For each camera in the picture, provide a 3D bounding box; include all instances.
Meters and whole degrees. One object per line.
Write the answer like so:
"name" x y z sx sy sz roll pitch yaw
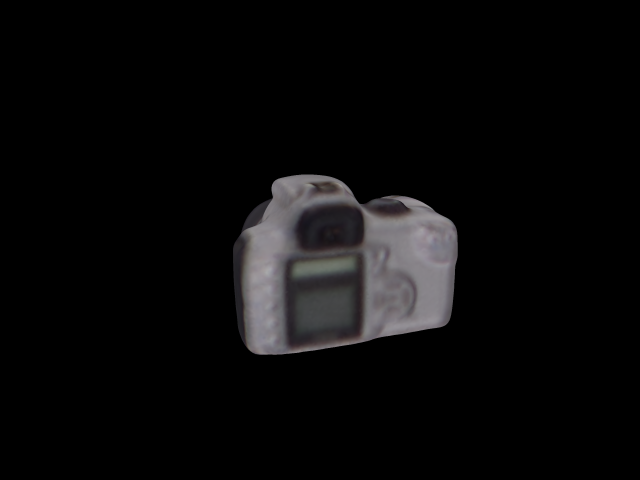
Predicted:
"camera" 0.004 0.001 0.400 0.143 0.101 0.136 -6 17 -19
